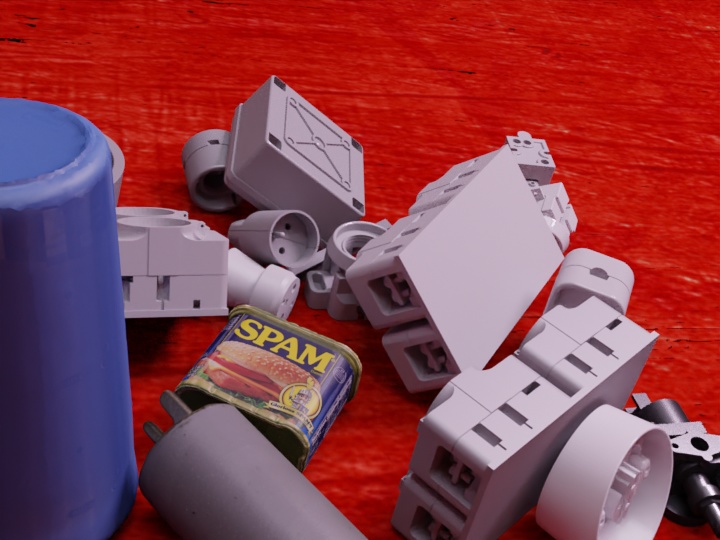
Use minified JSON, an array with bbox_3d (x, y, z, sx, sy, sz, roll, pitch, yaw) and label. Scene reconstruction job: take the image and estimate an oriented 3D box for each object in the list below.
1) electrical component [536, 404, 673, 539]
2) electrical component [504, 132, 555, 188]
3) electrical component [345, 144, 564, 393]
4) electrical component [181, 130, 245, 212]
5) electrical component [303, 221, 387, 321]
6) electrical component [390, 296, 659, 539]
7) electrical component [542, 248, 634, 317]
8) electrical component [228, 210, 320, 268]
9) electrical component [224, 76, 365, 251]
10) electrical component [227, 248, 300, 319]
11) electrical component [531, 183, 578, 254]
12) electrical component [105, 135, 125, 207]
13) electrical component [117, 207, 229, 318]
[{"bbox_3d":[0.158,0.138,0.679,0.064,0.099,0.099,30,41,29],"label":"electrical component"},{"bbox_3d":[0.148,-0.085,0.980,0.048,0.055,0.066,5,39,-11],"label":"electrical component"},{"bbox_3d":[0.073,-0.003,0.807,0.060,0.105,0.186,-17,18,40],"label":"electrical component"},{"bbox_3d":[-0.120,-0.081,0.899,0.055,0.055,0.047,0,44,-16],"label":"electrical component"},{"bbox_3d":[0.000,0.000,0.831,0.078,0.057,0.058,0,40,-17],"label":"electrical component"},{"bbox_3d":[0.105,0.101,0.699,0.060,0.105,0.186,37,44,27],"label":"electrical component"},{"bbox_3d":[0.165,0.035,0.806,0.054,0.095,0.059,21,39,9],"label":"electrical component"},{"bbox_3d":[-0.071,-0.025,0.837,0.043,0.043,0.081,-15,10,-31],"label":"electrical component"},{"bbox_3d":[-0.052,-0.088,0.888,0.109,0.056,0.108,36,30,-27],"label":"electrical component"},{"bbox_3d":[-0.078,0.014,0.801,0.055,0.045,0.045,23,39,11],"label":"electrical component"},{"bbox_3d":[0.159,-0.039,0.929,0.048,0.066,0.055,-8,38,30],"label":"electrical component"},{"bbox_3d":[-0.239,-0.062,0.834,0.108,0.060,0.108,8,38,-7],"label":"electrical component"},{"bbox_3d":[-0.193,-0.007,0.738,0.186,0.060,0.105,-1,11,-21],"label":"electrical component"}]
